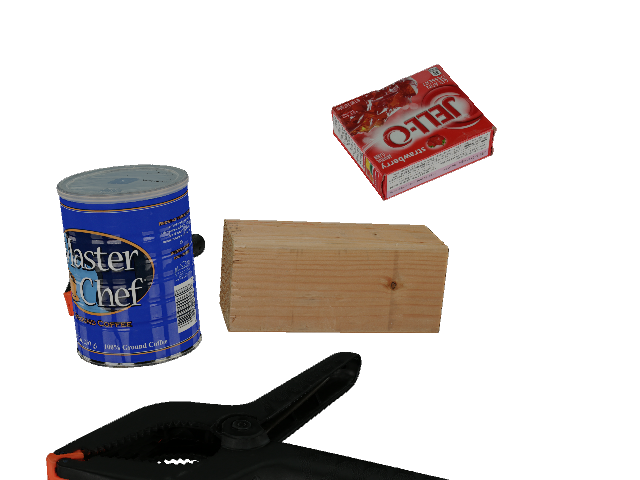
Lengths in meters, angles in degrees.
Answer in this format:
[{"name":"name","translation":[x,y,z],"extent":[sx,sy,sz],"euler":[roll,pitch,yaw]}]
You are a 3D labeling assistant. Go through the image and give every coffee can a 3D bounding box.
[{"name":"coffee can","translation":[-0.152,0.018,0.859],"extent":[0.103,0.140,0.103],"euler":[-3,16,1]}]

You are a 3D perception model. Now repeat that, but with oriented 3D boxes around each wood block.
[{"name":"wood block","translation":[0.010,0.035,1.042],"extent":[0.206,0.091,0.090],"euler":[2,15,-11]}]

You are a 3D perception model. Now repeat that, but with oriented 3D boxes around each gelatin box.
[{"name":"gelatin box","translation":[0.063,-0.075,0.726],"extent":[0.089,0.073,0.030],"euler":[-24,-36,-14]}]

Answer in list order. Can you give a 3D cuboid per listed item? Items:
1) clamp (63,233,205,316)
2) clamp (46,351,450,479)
[{"name":"clamp","translation":[-0.209,0.031,1.179],"extent":[0.120,0.039,0.171],"euler":[-4,27,29]},{"name":"clamp","translation":[-0.041,0.110,0.581],"extent":[0.209,0.036,0.165],"euler":[-2,21,-14]}]
